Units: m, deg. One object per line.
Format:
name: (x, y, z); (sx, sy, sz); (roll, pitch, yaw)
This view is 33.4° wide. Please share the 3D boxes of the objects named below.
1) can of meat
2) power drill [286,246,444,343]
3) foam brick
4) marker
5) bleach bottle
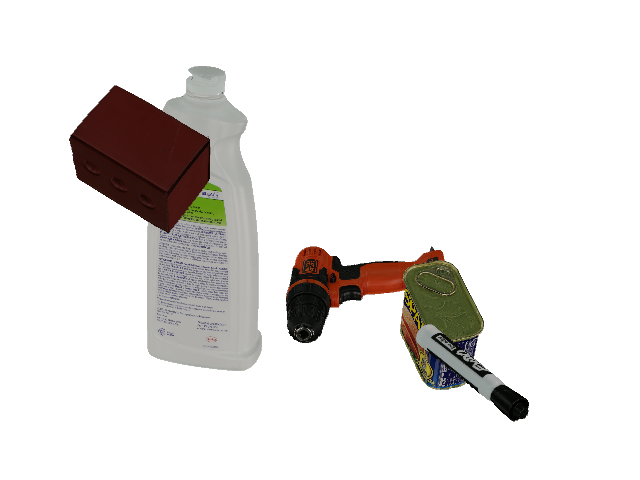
can of meat: (0.117, 0.086, 1.060); (0.057, 0.084, 0.102); (-11, 47, -12)
power drill: (0.054, 0.061, 1.241); (0.187, 0.057, 0.184); (0, 28, 3)
foam brick: (-0.117, -0.054, 0.700); (0.078, 0.051, 0.053); (30, -26, 10)
marker: (0.112, 0.097, 0.790); (0.020, 0.020, 0.121); (0, 23, -32)
bleach bottle: (-0.092, -0.018, 0.889); (0.102, 0.251, 0.068); (7, 23, 4)
